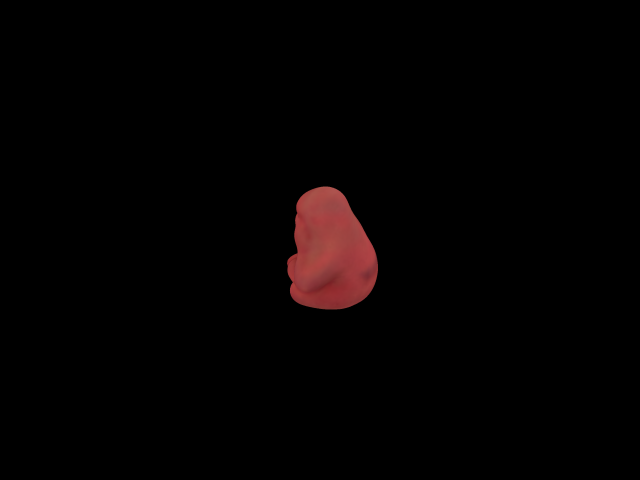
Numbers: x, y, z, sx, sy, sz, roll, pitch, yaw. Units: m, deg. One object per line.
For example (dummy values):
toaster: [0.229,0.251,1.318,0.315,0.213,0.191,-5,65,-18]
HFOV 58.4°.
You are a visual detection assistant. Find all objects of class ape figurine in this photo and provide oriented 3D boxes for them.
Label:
ape figurine: [0.004,0.001,0.400,0.076,0.092,0.078,18,44,19]
